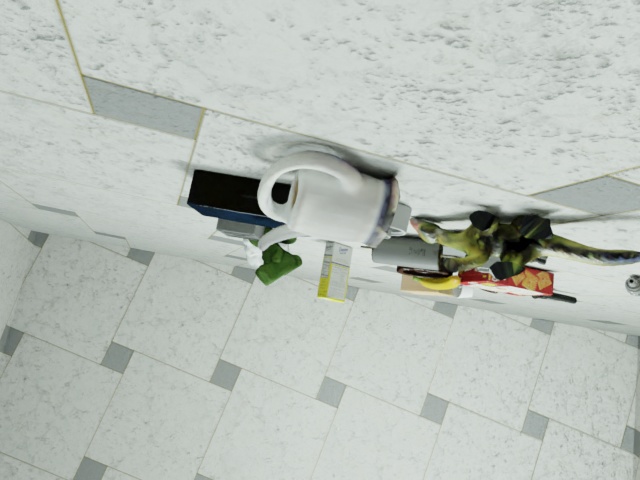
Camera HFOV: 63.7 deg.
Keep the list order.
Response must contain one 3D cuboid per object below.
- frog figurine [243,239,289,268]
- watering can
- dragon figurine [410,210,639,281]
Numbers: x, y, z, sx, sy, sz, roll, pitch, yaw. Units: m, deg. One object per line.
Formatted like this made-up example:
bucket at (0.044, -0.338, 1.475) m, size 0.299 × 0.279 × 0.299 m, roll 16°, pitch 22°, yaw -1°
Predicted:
frog figurine at (-0.169, 0.029, 1.612) m, size 0.137 × 0.124 × 0.157 m, roll -23°, pitch 159°, yaw -1°
watering can at (0.003, -0.044, 0.872) m, size 0.224 × 0.106 × 0.341 m, roll 12°, pitch 155°, yaw -7°
dragon figurine at (0.370, 0.002, 0.989) m, size 0.411 × 0.121 × 0.244 m, roll 8°, pitch -172°, yaw 19°
